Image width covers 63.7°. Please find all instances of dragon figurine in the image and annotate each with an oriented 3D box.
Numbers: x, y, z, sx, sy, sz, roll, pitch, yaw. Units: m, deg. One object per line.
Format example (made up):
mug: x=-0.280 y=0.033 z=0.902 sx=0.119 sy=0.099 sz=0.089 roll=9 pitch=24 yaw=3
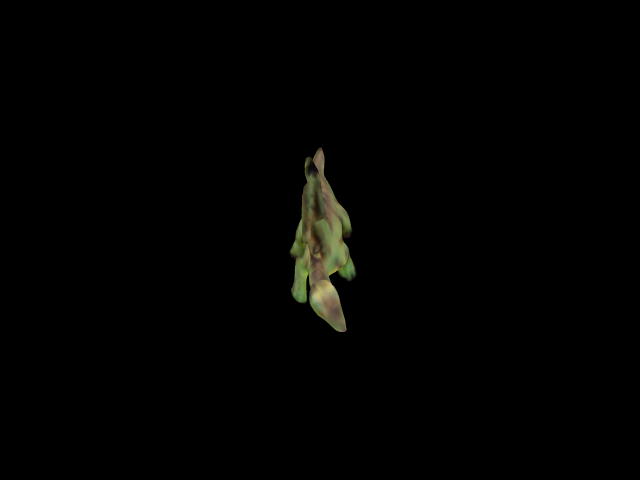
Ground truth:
dragon figurine: x=0.003 y=-0.043 z=0.850 sx=0.122 sy=0.419 sz=0.238 roll=-4 pitch=-27 yaw=-2
